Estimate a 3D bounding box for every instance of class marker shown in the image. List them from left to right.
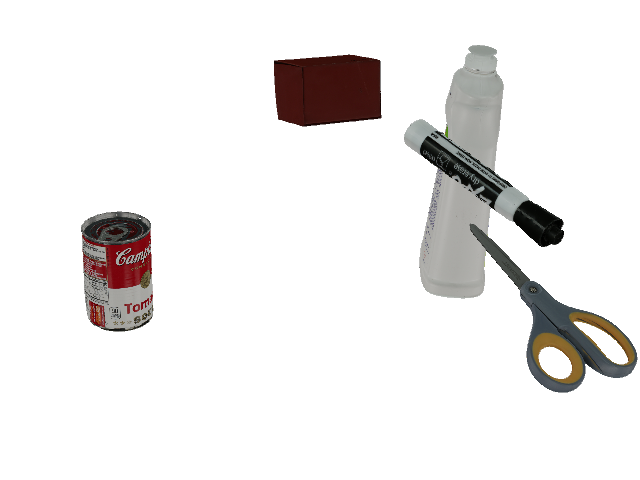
[{"bbox_3d":[0.095,-0.034,0.624,0.020,0.020,0.121,0,33,-47],"label":"marker"}]

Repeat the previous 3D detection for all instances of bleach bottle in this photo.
[{"bbox_3d":[0.148,-0.072,1.089,0.068,0.251,0.102,4,30,-1],"label":"bleach bottle"}]

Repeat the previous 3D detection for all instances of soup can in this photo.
[{"bbox_3d":[-0.202,0.031,1.067,0.068,0.102,0.068,2,26,-1],"label":"soup can"}]

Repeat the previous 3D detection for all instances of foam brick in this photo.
[{"bbox_3d":[0.006,-0.128,0.908,0.078,0.051,0.053,-9,18,-27],"label":"foam brick"}]

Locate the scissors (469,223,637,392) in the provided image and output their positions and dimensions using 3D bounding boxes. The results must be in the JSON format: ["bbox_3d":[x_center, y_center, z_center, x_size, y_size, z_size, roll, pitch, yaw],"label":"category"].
[{"bbox_3d":[0.173,0.059,0.908,0.096,0.016,0.202,-33,53,-29],"label":"scissors"}]
